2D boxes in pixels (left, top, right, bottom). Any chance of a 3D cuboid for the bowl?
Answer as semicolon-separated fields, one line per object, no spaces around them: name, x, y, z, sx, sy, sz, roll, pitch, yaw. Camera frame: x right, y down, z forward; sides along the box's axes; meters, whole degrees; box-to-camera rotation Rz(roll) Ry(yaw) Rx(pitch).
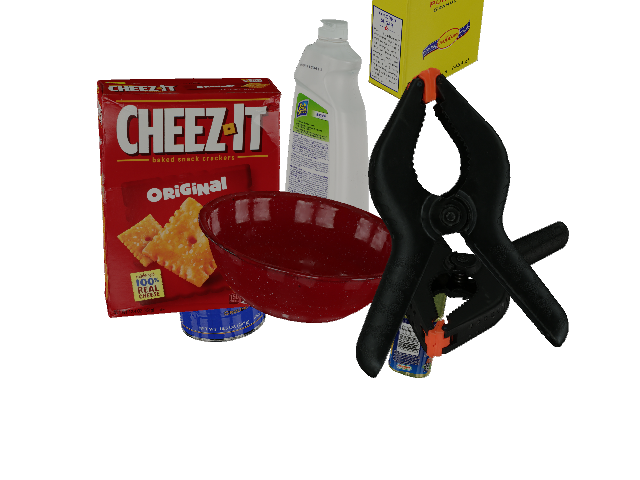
bowl;-0.015;0.017;0.796;0.162;0.055;0.162;10;21;-4

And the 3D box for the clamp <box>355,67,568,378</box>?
clamp;0.061;-0.006;0.595;0.120;0.171;0.039;-18;2;-10

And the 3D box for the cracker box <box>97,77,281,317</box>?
cracker box;-0.122;-0.040;1.000;0.164;0.214;0.072;-3;21;-14

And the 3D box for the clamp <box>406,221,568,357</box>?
clamp;0.116;0.026;0.949;0.165;0.036;0.209;14;38;21

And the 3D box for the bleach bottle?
bleach bottle;0.012;-0.105;1.134;0.103;0.251;0.067;20;24;40

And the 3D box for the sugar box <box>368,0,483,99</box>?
sugar box;0.084;-0.202;0.803;0.093;0.176;0.048;-32;53;-31

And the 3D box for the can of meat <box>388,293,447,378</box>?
can of meat;0.117;0.105;1.290;0.057;0.084;0.102;11;24;7

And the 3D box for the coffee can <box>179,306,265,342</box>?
coffee can;-0.121;0.033;1.247;0.103;0.140;0.103;-4;26;2
